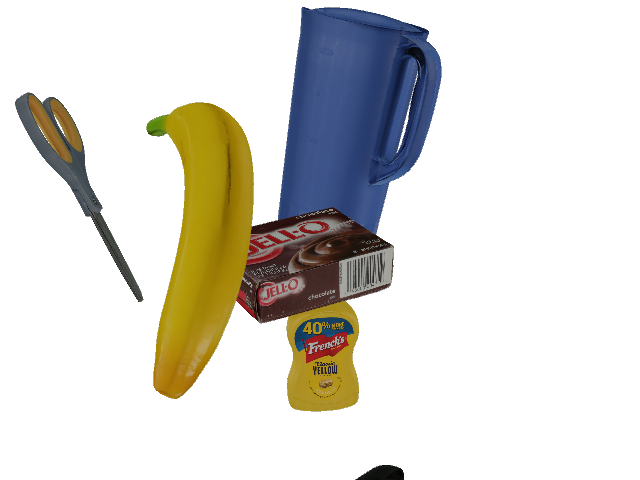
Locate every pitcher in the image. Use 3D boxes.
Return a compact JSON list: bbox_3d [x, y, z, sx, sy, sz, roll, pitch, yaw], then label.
[{"bbox_3d":[0.033,-0.115,1.114,0.145,0.243,0.149,9,16,-3],"label":"pitcher"}]

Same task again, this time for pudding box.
[{"bbox_3d":[-0.016,0.015,0.782,0.113,0.039,0.090,-12,27,-26],"label":"pudding box"}]

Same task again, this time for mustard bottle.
[{"bbox_3d":[0.003,0.131,1.424,0.096,0.192,0.058,-2,18,-6],"label":"mustard bottle"}]

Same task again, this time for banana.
[{"bbox_3d":[-0.062,-0.012,0.566,0.037,0.198,0.070,22,-49,-29],"label":"banana"}]

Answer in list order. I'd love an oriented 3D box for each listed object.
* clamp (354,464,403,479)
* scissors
[{"bbox_3d":[-0.032,0.199,0.645,0.210,0.036,0.164,-4,27,3],"label":"clamp"},{"bbox_3d":[-0.205,-0.046,0.944,0.016,0.201,0.096,-25,23,10],"label":"scissors"}]
